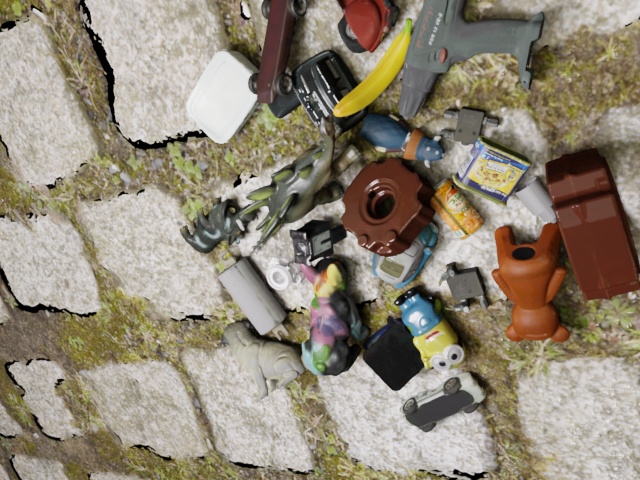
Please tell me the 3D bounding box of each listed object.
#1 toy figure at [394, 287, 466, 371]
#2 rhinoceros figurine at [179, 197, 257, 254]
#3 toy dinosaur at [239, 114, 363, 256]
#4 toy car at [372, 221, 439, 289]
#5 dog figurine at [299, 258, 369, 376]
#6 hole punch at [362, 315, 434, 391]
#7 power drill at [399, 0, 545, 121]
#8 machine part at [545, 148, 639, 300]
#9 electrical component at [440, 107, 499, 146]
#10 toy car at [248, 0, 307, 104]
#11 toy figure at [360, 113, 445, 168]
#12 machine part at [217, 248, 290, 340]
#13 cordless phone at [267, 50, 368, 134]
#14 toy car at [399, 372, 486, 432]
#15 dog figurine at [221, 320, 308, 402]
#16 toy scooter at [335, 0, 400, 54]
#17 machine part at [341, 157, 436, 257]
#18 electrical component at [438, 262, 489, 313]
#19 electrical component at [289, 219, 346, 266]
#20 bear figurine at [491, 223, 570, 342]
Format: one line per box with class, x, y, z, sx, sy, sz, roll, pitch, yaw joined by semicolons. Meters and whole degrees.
toy figure;0.222;0.174;1.065;0.082;0.089;0.180;-39;84;39
rhinoceros figurine;-0.221;-0.030;1.180;0.190;0.073;0.112;-30;96;32
toy dinosaur;-0.053;-0.084;1.009;0.105;0.198;0.471;51;156;10
toy car;0.149;0.027;1.021;0.109;0.103;0.161;30;119;11
dog figurine;0.013;0.144;1.095;0.109;0.191;0.219;2;128;30
hole punch;0.158;0.235;1.127;0.116;0.092;0.142;-43;88;2
power drill;0.240;-0.293;0.860;0.208;0.086;0.231;18;116;25
machine part;0.415;-0.027;0.817;0.087;0.201;0.201;-19;103;27
electrical component;0.256;-0.193;0.922;0.094;0.021;0.063;14;117;17
toy car;-0.074;-0.342;0.957;0.089;0.053;0.202;13;97;38
toy figure;0.149;-0.179;0.957;0.155;0.058;0.064;24;126;8
machine part;-0.153;0.126;1.215;0.079;0.079;0.243;-33;97;32
cordless phone;-0.016;-0.248;1.001;0.184;0.089;0.146;-24;103;42
toy car;0.257;0.345;1.139;0.073;0.056;0.202;46;124;-8
dog figurine;-0.125;0.250;1.249;0.172;0.121;0.190;-33;81;7
toy scooter;0.076;-0.409;0.881;0.135;0.075;0.183;-23;96;29
machine part;0.118;-0.062;0.967;0.179;0.056;0.179;-15;65;35
electrical component;0.272;0.092;1.026;0.078;0.045;0.102;-10;108;29
electrical component;-0.002;-0.003;1.073;0.048;0.119;0.074;8;118;40
bear figurine;0.378;0.083;0.951;0.120;0.132;0.195;-7;127;28
